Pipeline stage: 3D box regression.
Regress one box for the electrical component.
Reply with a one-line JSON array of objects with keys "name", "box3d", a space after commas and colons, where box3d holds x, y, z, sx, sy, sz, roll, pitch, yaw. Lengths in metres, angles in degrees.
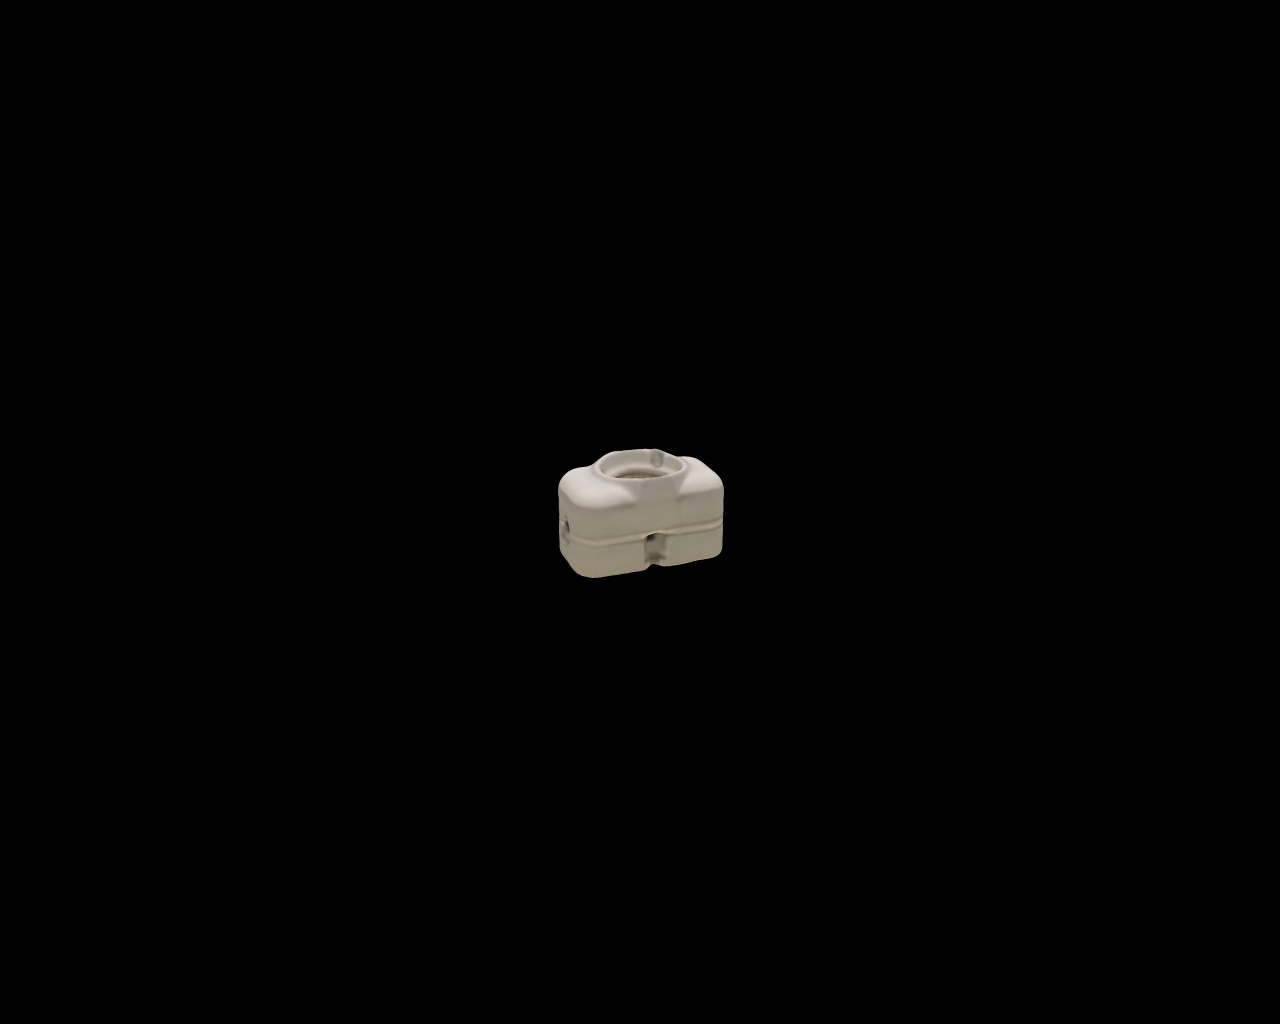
[{"name": "electrical component", "box3d": [0.001, -0.003, 0.650, 0.095, 0.059, 0.054, -8, 24, -18]}]
